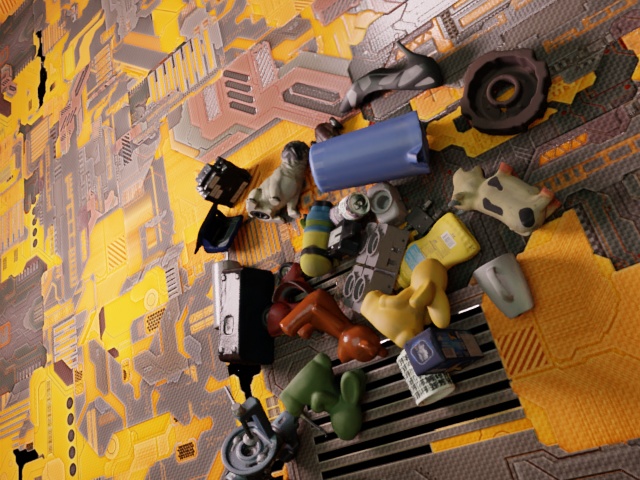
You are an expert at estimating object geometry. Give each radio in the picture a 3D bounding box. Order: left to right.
[{"bbox_3d":[-0.174,0.181,1.282,0.073,0.131,0.229,-12,72,31],"label":"radio"}]

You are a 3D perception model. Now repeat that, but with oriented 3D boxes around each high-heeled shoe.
[{"bbox_3d":[0.161,-0.336,1.231,0.145,0.086,0.248,50,130,2],"label":"high-heeled shoe"}]

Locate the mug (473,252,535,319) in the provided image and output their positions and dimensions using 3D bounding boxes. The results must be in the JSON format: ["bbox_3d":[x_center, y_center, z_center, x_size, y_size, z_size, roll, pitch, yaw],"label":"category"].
[{"bbox_3d":[0.336,0.085,0.962,0.081,0.109,0.107,-34,74,18],"label":"mug"}]

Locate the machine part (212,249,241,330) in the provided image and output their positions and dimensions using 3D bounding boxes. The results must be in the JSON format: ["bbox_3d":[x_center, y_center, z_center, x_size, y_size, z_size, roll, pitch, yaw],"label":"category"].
[{"bbox_3d":[-0.235,0.141,1.371,0.079,0.079,0.243,-17,68,32],"label":"machine part"}]

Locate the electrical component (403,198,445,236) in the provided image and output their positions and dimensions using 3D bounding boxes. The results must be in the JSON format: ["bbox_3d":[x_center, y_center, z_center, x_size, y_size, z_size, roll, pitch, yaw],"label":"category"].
[{"bbox_3d":[0.214,-0.038,1.127,0.094,0.021,0.063,-50,56,15],"label":"electrical component"}]

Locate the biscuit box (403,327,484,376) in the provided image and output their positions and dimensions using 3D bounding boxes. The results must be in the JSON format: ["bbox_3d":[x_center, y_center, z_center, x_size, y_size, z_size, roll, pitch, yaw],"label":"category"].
[{"bbox_3d":[0.221,0.196,0.949,0.063,0.202,0.059,-37,62,24],"label":"biscuit box"}]

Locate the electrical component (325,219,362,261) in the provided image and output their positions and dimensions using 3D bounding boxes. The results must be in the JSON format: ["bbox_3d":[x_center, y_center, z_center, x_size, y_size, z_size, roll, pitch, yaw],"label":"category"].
[{"bbox_3d":[0.059,-0.006,1.155,0.119,0.048,0.075,-32,44,56],"label":"electrical component"}]

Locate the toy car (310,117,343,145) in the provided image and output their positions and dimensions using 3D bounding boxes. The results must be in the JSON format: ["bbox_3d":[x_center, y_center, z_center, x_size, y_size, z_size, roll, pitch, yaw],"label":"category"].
[{"bbox_3d":[0.049,-0.212,1.273,0.089,0.053,0.202,-46,55,14],"label":"toy car"}]

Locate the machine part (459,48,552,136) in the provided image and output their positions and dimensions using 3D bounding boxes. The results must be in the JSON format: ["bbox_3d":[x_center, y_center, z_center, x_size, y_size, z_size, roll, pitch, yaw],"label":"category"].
[{"bbox_3d":[0.366,-0.289,1.061,0.179,0.056,0.179,-9,75,33],"label":"machine part"}]

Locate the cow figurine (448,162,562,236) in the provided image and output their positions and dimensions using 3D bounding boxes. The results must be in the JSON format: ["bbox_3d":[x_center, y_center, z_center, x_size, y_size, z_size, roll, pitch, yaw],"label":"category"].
[{"bbox_3d":[0.334,-0.077,1.017,0.195,0.085,0.127,41,97,34],"label":"cow figurine"}]

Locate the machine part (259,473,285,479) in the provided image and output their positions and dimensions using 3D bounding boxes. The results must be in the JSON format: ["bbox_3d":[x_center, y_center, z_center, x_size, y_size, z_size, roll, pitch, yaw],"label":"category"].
[{"bbox_3d":[-0.072,0.535,1.159,0.139,0.084,0.039,9,71,27],"label":"machine part"}]

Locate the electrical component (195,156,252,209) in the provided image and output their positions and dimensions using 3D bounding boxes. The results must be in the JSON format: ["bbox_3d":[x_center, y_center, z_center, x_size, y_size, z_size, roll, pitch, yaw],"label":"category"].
[{"bbox_3d":[-0.263,-0.155,1.430,0.115,0.134,0.058,-52,55,11],"label":"electrical component"}]

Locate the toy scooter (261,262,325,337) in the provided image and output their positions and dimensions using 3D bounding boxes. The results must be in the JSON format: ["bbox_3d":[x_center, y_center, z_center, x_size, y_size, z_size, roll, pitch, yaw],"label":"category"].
[{"bbox_3d":[-0.057,0.145,1.245,0.135,0.075,0.183,12,82,34],"label":"toy scooter"}]

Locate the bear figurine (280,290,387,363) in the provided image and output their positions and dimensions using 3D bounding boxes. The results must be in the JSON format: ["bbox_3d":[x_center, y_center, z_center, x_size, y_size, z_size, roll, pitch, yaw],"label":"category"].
[{"bbox_3d":[0.034,0.201,1.121,0.132,0.120,0.196,-48,67,6],"label":"bear figurine"}]

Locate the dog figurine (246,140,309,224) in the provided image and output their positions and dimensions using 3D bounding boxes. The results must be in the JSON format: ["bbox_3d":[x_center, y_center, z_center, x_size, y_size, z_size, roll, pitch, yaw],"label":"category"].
[{"bbox_3d":[-0.104,-0.149,1.351,0.173,0.121,0.190,-3,62,32],"label":"dog figurine"}]

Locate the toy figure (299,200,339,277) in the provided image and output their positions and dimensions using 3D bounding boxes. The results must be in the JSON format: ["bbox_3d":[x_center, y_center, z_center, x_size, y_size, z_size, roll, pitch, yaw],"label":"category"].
[{"bbox_3d":[-0.006,-0.004,1.233,0.082,0.089,0.180,-3,76,34],"label":"toy figure"}]

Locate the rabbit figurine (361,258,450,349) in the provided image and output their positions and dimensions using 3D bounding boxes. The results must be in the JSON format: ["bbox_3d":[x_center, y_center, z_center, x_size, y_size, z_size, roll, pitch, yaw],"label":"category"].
[{"bbox_3d":[0.175,0.109,1.001,0.173,0.122,0.162,-53,10,-1],"label":"rabbit figurine"}]

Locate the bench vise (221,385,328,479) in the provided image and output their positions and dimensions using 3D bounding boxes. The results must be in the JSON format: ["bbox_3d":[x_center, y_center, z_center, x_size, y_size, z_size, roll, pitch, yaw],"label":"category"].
[{"bbox_3d":[-0.121,0.400,1.117,0.224,0.240,0.129,-34,40,-24],"label":"bench vise"}]

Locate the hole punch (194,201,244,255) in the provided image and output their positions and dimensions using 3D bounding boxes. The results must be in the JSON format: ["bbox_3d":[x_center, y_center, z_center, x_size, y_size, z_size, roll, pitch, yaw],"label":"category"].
[{"bbox_3d":[-0.268,-0.023,1.422,0.115,0.092,0.142,131,160,-61],"label":"hole punch"}]

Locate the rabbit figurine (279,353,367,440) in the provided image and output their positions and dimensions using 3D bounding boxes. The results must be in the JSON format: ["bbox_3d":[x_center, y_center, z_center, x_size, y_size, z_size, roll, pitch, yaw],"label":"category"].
[{"bbox_3d":[0.031,0.331,1.130,0.170,0.121,0.159,44,98,16],"label":"rabbit figurine"}]
